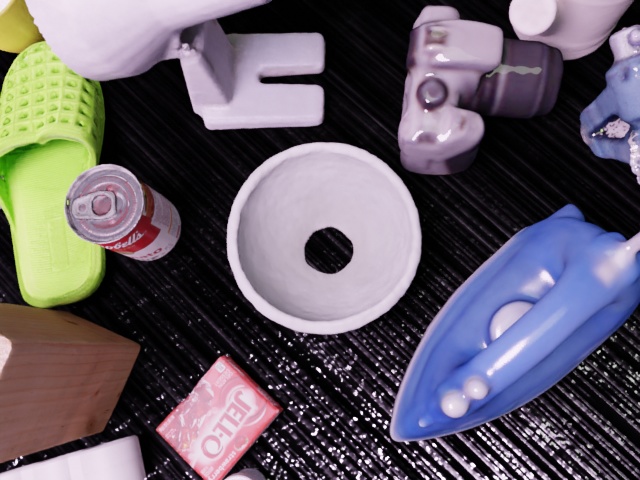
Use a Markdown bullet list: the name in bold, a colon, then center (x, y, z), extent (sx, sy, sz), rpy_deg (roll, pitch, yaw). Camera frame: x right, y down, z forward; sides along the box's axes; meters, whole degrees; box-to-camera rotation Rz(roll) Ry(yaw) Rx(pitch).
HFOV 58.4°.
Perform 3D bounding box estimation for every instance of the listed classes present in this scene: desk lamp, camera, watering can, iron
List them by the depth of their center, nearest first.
- **iron**: center (0.156, 0.080, 0.455), extent (0.258, 0.141, 0.118), rpy_deg (-43, 79, -4)
- **watering can**: center (0.231, -0.237, 0.482), extent (0.101, 0.194, 0.173), rpy_deg (22, 82, 9)
- **desk lamp**: center (-0.104, -0.183, 0.488), extent (0.203, 0.213, 0.118), rpy_deg (-1, 79, 5)
- **camera**: center (0.144, -0.137, 0.518), extent (0.136, 0.101, 0.143), rpy_deg (6, 80, 6)

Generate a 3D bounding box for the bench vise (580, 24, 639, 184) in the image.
- **bench vise**: center (0.284, -0.078, 0.435), extent (0.121, 0.220, 0.207), rpy_deg (-42, 79, -4)

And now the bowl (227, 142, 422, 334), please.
- **bowl**: center (0.005, 0.002, 0.516), extent (0.167, 0.075, 0.167), rpy_deg (-1, 79, 4)

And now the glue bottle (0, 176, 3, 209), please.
- **glue bottle**: center (-0.347, -0.079, 0.508), extent (0.037, 0.173, 0.078), rpy_deg (-17, 78, 2)
